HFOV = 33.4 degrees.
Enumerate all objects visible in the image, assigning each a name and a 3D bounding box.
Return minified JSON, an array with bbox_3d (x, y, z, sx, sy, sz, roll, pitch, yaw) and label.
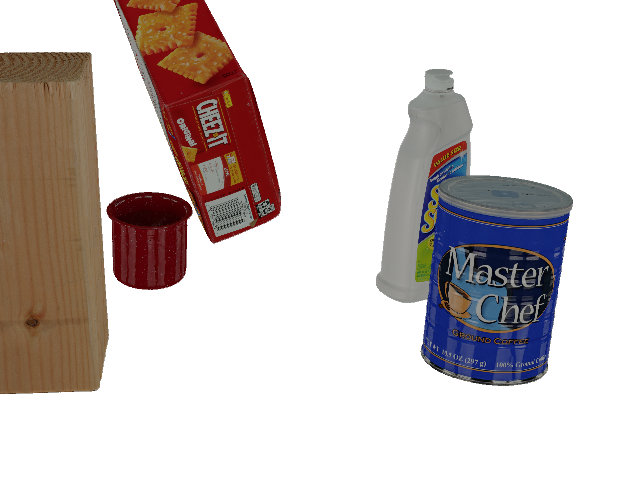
[{"bbox_3d":[-0.197,-0.003,1.189,0.093,0.081,0.117,-18,34,-38],"label":"mug"},{"bbox_3d":[-0.192,-0.012,0.694,0.090,0.206,0.090,-1,21,-6],"label":"wood block"},{"bbox_3d":[-0.107,-0.131,0.874,0.072,0.214,0.164,-21,-38,-7],"label":"cracker box"},{"bbox_3d":[0.136,0.029,0.838,0.103,0.140,0.103,4,17,-1],"label":"coffee can"},{"bbox_3d":[0.117,-0.062,1.178,0.102,0.251,0.068,-12,26,-30],"label":"bleach bottle"}]
